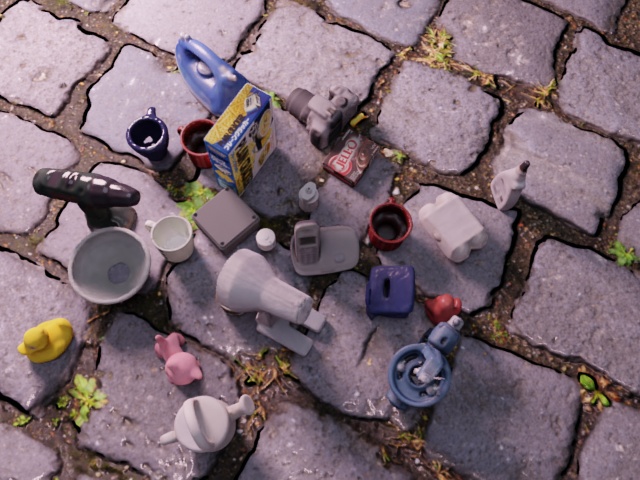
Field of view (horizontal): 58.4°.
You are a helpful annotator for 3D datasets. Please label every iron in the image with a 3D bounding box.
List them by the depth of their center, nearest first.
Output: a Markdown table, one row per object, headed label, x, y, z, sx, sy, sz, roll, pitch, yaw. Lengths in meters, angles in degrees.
| label | x | y | z | sx | sy | sz | roll | pitch | yaw |
| --- | --- | --- | --- | --- | --- | --- | --- | --- | --- |
| iron | -0.264 | -0.406 | 1.331 | 0.258 | 0.141 | 0.119 | 43 | 75 | 12 |

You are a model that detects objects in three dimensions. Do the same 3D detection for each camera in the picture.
| label | x | y | z | sx | sy | sz | roll | pitch | yaw |
| --- | --- | --- | --- | --- | --- | --- | --- | --- | --- |
| camera | -0.001 | -0.311 | 1.330 | 0.136 | 0.101 | 0.143 | 37 | 74 | 10 |

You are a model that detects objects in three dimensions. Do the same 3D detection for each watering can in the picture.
| label | x | y | z | sx | sy | sz | roll | pitch | yaw |
| --- | --- | --- | --- | --- | --- | --- | --- | --- | --- |
| watering can | -0.208 | 0.334 | 1.054 | 0.173 | 0.194 | 0.101 | -42 | 77 | -14 |

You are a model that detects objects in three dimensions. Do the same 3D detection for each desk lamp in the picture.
| label | x | y | z | sx | sy | sz | roll | pitch | yaw |
| --- | --- | --- | --- | --- | --- | --- | --- | --- | --- |
| desk lamp | -0.089 | 0.122 | 1.121 | 0.203 | 0.213 | 0.118 | 28 | 73 | 7 |

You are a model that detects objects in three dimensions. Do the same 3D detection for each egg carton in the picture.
| label | x | y | z | sx | sy | sz | roll | pitch | yaw |
| --- | --- | --- | --- | --- | --- | --- | --- | --- | --- |
| egg carton | 0.291 | -0.028 | 1.263 | 0.107 | 0.069 | 0.150 | -33 | 76 | -12 |

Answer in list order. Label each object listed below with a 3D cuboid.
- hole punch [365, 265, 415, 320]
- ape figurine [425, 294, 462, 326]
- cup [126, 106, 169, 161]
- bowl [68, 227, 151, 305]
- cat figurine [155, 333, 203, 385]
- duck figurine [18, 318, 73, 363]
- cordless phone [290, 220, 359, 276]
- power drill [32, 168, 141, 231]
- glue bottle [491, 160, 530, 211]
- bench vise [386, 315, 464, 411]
| label | x | y | z | sx | sy | sz | roll | pitch | yaw |
| --- | --- | --- | --- | --- | --- | --- | --- | --- | --- |
| hole punch | 0.146 | 0.109 | 1.199 | 0.101 | 0.091 | 0.109 | 5 | 71 | 0 |
| ape figurine | 0.259 | 0.139 | 1.193 | 0.077 | 0.092 | 0.076 | 18 | 72 | 4 |
| cup | -0.378 | -0.231 | 1.291 | 0.091 | 0.095 | 0.118 | 2 | 71 | -1 |
| bowl | -0.430 | 0.061 | 1.201 | 0.167 | 0.075 | 0.167 | 1 | 71 | -2 |
| cat figurine | -0.282 | 0.237 | 1.125 | 0.067 | 0.118 | 0.127 | -37 | 76 | -13 |
| duck figurine | -0.553 | 0.196 | 1.144 | 0.105 | 0.086 | 0.077 | -41 | 77 | -14 |
| cordless phone | 0.011 | 0.004 | 1.180 | 0.147 | 0.185 | 0.094 | -10 | 72 | -5 |
| power drill | -0.455 | -0.079 | 1.177 | 0.229 | 0.208 | 0.076 | 13 | 71 | 2 |
| glue bottle | 0.421 | -0.129 | 1.247 | 0.037 | 0.173 | 0.078 | -9 | 72 | -5 |
| bench vise | 0.203 | 0.223 | 1.095 | 0.121 | 0.220 | 0.207 | 20 | 72 | 5 |
